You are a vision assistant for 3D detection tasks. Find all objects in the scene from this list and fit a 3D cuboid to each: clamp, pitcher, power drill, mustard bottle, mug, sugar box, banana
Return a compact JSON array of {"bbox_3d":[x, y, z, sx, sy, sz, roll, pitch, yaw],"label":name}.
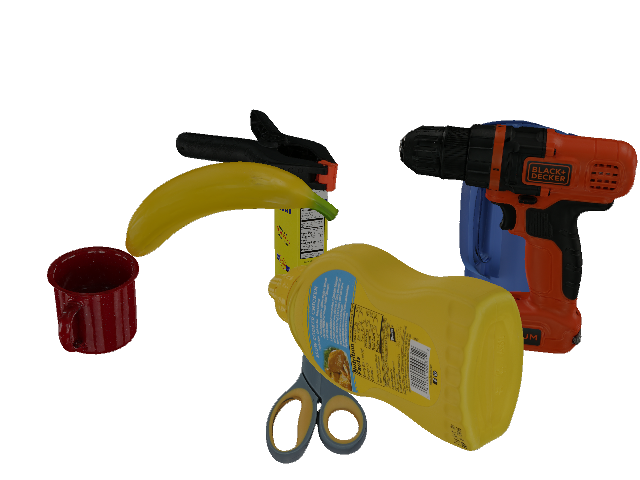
[{"bbox_3d":[-0.059,-0.087,1.065,0.120,0.039,0.172,-25,36,-33],"label":"clamp"},{"bbox_3d":[0.228,-0.012,1.277,0.149,0.243,0.145,0,24,-2],"label":"pitcher"},{"bbox_3d":[0.152,-0.004,0.871,0.184,0.188,0.057,7,28,12],"label":"power drill"},{"bbox_3d":[0.035,0.054,0.666,0.058,0.096,0.192,-20,26,-39],"label":"mustard bottle"},{"bbox_3d":[-0.237,0.070,1.104,0.093,0.081,0.117,9,32,11],"label":"mug"},{"bbox_3d":[-0.025,-0.020,1.288,0.048,0.176,0.093,-10,25,-18],"label":"sugar box"},{"bbox_3d":[-0.087,-0.026,0.834,0.198,0.069,0.037,-9,29,29],"label":"banana"}]

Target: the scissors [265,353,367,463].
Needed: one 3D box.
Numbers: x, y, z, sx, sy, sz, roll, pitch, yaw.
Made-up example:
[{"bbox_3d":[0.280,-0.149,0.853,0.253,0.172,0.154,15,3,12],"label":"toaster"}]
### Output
[{"bbox_3d":[0.010,0.117,0.961,0.096,0.201,0.016,10,-42,14],"label":"scissors"}]
